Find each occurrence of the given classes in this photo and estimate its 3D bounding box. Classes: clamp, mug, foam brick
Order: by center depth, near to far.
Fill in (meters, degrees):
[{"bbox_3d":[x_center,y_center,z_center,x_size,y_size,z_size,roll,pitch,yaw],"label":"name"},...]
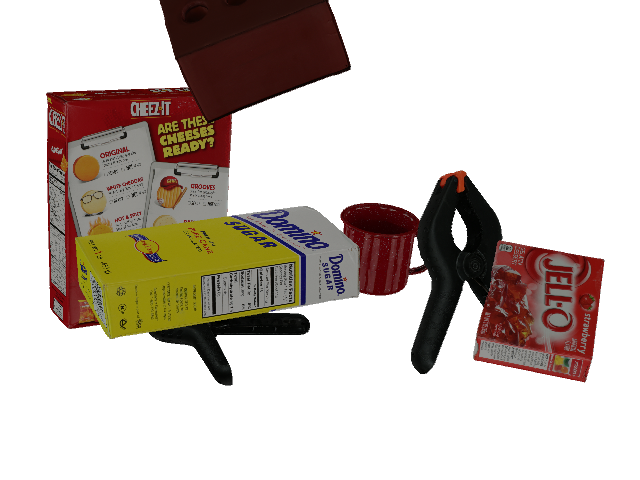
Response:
[{"bbox_3d":[-0.032,-0.103,0.519,0.078,0.053,0.051,-21,-33,5],"label":"foam brick"},{"bbox_3d":[0.114,0.030,0.902,0.120,0.171,0.039,-16,0,-32],"label":"clamp"},{"bbox_3d":[0.077,0.012,1.244,0.117,0.081,0.093,3,25,-7],"label":"mug"},{"bbox_3d":[-0.139,0.106,1.253,0.210,0.036,0.164,13,25,23],"label":"clamp"}]

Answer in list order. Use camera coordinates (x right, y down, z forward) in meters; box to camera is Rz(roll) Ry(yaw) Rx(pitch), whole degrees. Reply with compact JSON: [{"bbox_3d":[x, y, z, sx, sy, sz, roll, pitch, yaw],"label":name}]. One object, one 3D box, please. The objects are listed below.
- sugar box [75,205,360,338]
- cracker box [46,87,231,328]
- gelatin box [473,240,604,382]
[{"bbox_3d":[-0.071,0.017,0.731,0.176,0.048,0.093,-11,25,-21],"label":"sugar box"},{"bbox_3d":[-0.173,-0.035,1.016,0.163,0.214,0.072,-7,19,-31],"label":"cracker box"},{"bbox_3d":[0.145,0.044,0.703,0.073,0.089,0.030,11,-41,12],"label":"gelatin box"}]
